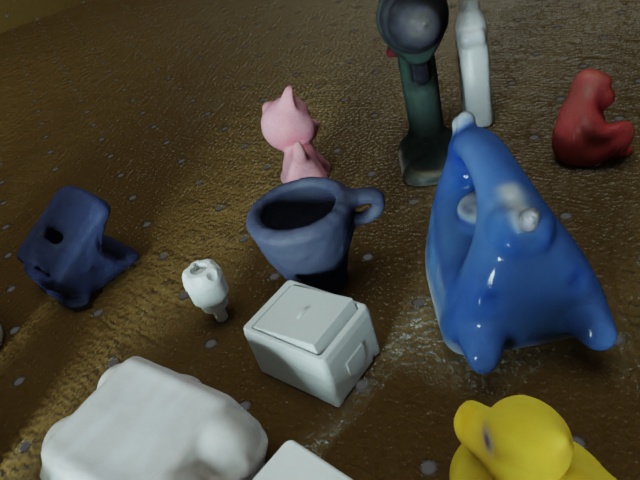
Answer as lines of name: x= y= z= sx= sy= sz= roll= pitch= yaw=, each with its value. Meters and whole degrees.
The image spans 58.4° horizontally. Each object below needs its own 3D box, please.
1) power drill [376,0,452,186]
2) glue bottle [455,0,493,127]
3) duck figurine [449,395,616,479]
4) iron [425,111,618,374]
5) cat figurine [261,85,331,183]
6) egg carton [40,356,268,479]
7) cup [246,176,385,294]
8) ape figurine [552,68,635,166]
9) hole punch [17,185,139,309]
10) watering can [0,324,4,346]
power drill: x=0.104 y=-0.167 z=0.589 sx=0.075 sy=0.209 sz=0.229 roll=-11 pitch=37 yaw=8
glue bottle: x=0.177 y=-0.222 z=0.662 sx=0.037 sy=0.173 sz=0.078 roll=-8 pitch=37 yaw=13
duck figurine: x=0.117 y=0.123 z=0.309 sx=0.104 sy=0.086 sz=0.078 roll=18 pitch=48 yaw=38
iron: x=0.132 y=-0.028 z=0.453 sx=0.118 sy=0.142 sz=0.258 roll=-13 pitch=36 yaw=6
cat figurine: x=-0.029 y=-0.112 z=0.647 sx=0.067 sy=0.118 sz=0.127 roll=-17 pitch=36 yaw=0
egg carton: x=-0.112 y=0.143 z=0.387 sx=0.149 sy=0.069 sz=0.107 roll=11 pitch=44 yaw=33
cup: x=0.005 y=0.002 z=0.504 sx=0.117 sy=0.095 sz=0.091 roll=-15 pitch=36 yaw=3
ape figurine: x=0.268 y=-0.125 z=0.567 sx=0.076 sy=0.092 sz=0.077 roll=-13 pitch=36 yaw=6
hole punch: x=-0.267 y=0.005 z=0.611 sx=0.108 sy=0.091 sz=0.101 roll=18 pitch=49 yaw=38
watering can: x=-0.383 y=0.047 z=0.515 sx=0.172 sy=0.194 sz=0.101 roll=12 pitch=45 yaw=34
